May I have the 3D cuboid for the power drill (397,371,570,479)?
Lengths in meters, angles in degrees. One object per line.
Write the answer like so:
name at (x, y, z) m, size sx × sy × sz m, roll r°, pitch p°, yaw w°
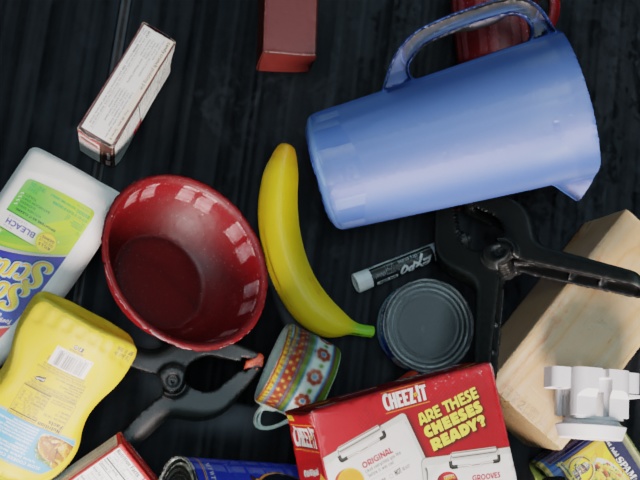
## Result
power drill at (0.108, 0.211, 0.933) m, size 0.184 × 0.057 × 0.187 m, roll -36°, pitch 86°, yaw 4°

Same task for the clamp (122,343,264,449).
clamp at (-0.133, 0.135, 0.933) m, size 0.171 × 0.039 × 0.120 m, roll -4°, pitch 89°, yaw -4°

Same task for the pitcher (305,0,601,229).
pitcher at (0.112, -0.100, 0.942) m, size 0.243 × 0.145 × 0.149 m, roll -15°, pitch 55°, yaw 5°

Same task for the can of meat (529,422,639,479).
can of meat at (0.252, 0.222, 0.976) m, size 0.084 × 0.057 × 0.102 m, roll -32°, pitch 87°, yaw -11°

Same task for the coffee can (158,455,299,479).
coffee can at (-0.056, 0.233, 0.877) m, size 0.140 × 0.103 × 0.103 m, roll 10°, pitch 79°, yaw -27°

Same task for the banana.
banana at (-0.020, 0.011, 0.974) m, size 0.069 × 0.037 × 0.198 m, roll -21°, pitch 87°, yaw -31°

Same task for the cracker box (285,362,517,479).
cracker box at (0.076, 0.219, 0.846) m, size 0.164 × 0.072 × 0.214 m, roll -11°, pitch 86°, yaw -24°

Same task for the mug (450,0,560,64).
mug at (0.175, -0.207, 1.002) m, size 0.093 × 0.117 × 0.081 m, roll -2°, pitch 86°, yaw -44°

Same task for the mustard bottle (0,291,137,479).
mustard bottle at (-0.239, 0.145, 0.883) m, size 0.096 × 0.058 × 0.191 m, roll 31°, pitch 92°, yaw -22°

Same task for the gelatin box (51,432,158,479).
gelatin box at (-0.182, 0.217, 0.900) m, size 0.089 × 0.030 × 0.073 m, roll -35°, pitch 109°, yaw -4°

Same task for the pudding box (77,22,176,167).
pudding box at (-0.170, -0.126, 0.939) m, size 0.039 × 0.090 × 0.113 m, roll 28°, pitch 78°, yaw -6°

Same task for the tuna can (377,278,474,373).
tuna can at (0.096, 0.080, 0.982) m, size 0.086 × 0.034 × 0.086 m, roll 1°, pitch 81°, yaw -10°

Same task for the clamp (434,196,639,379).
clamp at (0.156, 0.028, 0.944) m, size 0.164 × 0.036 × 0.210 m, roll -37°, pitch 52°, yaw -7°

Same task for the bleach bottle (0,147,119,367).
bleach bottle at (-0.268, 0.051, 0.911) m, size 0.102 × 0.068 × 0.251 m, roll 29°, pitch 80°, yaw -5°

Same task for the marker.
marker at (0.087, 0.019, 0.998) m, size 0.121 × 0.020 × 0.020 m, roll -21°, pitch 86°, yaw -12°

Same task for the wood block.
wood block at (0.232, 0.083, 0.976) m, size 0.090 × 0.091 × 0.206 m, roll 42°, pitch 77°, yaw -3°

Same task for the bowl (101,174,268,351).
bowl at (-0.126, 0.026, 0.921) m, size 0.161 × 0.055 × 0.162 m, roll 19°, pitch 57°, yaw -32°

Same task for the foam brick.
foam brick at (-0.030, -0.201, 0.993) m, size 0.051 × 0.053 × 0.078 m, roll 3°, pitch 81°, yaw -10°
